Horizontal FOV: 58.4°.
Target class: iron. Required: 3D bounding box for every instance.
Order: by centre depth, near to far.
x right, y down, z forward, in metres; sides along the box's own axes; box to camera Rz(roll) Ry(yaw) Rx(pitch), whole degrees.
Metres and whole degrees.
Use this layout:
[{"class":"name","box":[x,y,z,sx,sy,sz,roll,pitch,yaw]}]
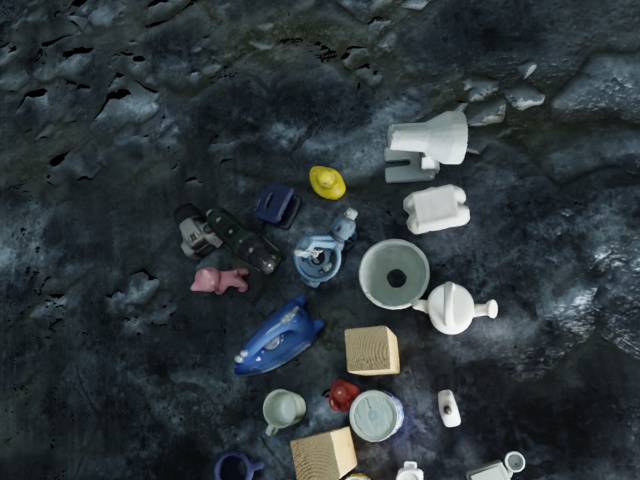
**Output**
[{"class":"iron","box":[-0.122,0.239,1.350,0.258,0.142,0.118,-39,70,1]}]

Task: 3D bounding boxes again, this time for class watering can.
[{"class":"watering can","box":[0.292,0.144,1.251,0.172,0.194,0.101,-19,72,8]}]

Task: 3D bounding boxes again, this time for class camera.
[{"class":"camera","box":[-0.316,-0.040,1.490,0.143,0.101,0.136,-36,71,2]}]

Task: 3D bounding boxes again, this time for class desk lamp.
[{"class":"desk lamp","box":[0.242,-0.216,1.348,0.203,0.214,0.118,-5,74,12]}]

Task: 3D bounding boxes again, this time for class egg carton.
[{"class":"egg carton","box":[0.279,-0.074,1.379,0.150,0.069,0.107,-12,73,10]}]

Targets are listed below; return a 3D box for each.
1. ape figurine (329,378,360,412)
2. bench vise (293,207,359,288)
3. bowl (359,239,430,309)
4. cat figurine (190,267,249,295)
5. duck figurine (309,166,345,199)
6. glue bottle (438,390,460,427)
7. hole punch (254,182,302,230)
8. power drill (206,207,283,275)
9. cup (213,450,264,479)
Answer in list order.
[{"class":"ape figurine","box":[0.051,0.352,1.306,0.077,0.092,0.076,-19,72,8]},{"class":"bench vise","box":[0.001,0.001,1.343,0.121,0.220,0.207,17,80,17]},{"class":"bowl","box":[0.178,0.086,1.357,0.167,0.075,0.167,-3,75,12]},{"class":"cat figurine","box":[-0.254,0.096,1.431,0.127,0.118,0.067,-11,73,10]},{"class":"duck figurine","box":[0.012,-0.156,1.453,0.104,0.086,0.077,42,88,19]},{"class":"glue bottle","box":[0.271,0.357,1.211,0.037,0.173,0.078,-17,72,9]},{"class":"hole punch","box":[-0.115,-0.089,1.462,0.101,0.091,0.109,21,81,17]},{"class":"power drill","box":[-0.167,0.016,1.384,0.229,0.209,0.075,39,87,19]},{"class":"cup","box":[-0.175,0.522,1.311,0.117,0.095,0.091,-18,72,8]}]
